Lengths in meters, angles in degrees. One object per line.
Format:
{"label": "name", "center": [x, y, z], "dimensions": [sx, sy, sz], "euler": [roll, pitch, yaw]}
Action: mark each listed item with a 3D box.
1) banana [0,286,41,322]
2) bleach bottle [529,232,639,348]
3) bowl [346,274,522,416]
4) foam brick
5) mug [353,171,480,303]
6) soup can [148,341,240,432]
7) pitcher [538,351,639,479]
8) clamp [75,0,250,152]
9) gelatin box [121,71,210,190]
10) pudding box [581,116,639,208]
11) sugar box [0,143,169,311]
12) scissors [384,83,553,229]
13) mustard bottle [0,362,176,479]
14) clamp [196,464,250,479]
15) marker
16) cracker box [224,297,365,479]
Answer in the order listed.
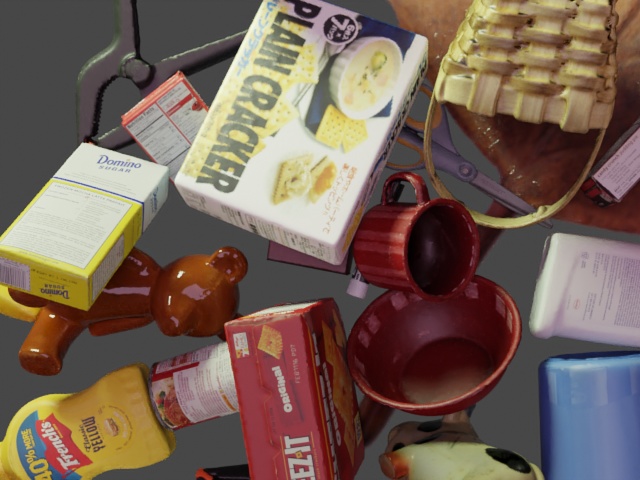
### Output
{"label": "banana", "center": [-0.373, 0.049, 1.058], "dimensions": [0.198, 0.037, 0.069], "euler": [-2, 107, 8]}
{"label": "bleach bottle", "center": [0.324, 0.062, 0.965], "dimensions": [0.251, 0.068, 0.102], "euler": [11, 92, 4]}
{"label": "bowl", "center": [0.108, 0.104, 0.966], "dimensions": [0.162, 0.162, 0.055], "euler": [-20, 129, 6]}
{"label": "foam brick", "center": [-0.007, 0.001, 1.006], "dimensions": [0.078, 0.053, 0.051], "euler": [11, 91, 7]}
{"label": "mug", "center": [0.081, -0.004, 0.964], "dimensions": [0.093, 0.082, 0.117], "euler": [-21, 106, -34]}
{"label": "soup can", "center": [-0.101, 0.134, 1.003], "dimensions": [0.102, 0.068, 0.068], "euler": [-18, 88, 14]}
{"label": "pitcher", "center": [0.266, 0.222, 0.937], "dimensions": [0.149, 0.145, 0.243], "euler": [-4, 87, -9]}
{"label": "clamp", "center": [-0.179, -0.174, 1.030], "dimensions": [0.164, 0.036, 0.210], "euler": [40, 97, -3]}
{"label": "gelatin box", "center": [-0.133, -0.104, 1.015], "dimensions": [0.073, 0.030, 0.089], "euler": [-38, 113, 5]}
{"label": "pudding box", "center": [0.286, -0.081, 0.954], "dimensions": [0.039, 0.090, 0.113], "euler": [42, 94, 5]}
{"label": "sugar box", "center": [-0.210, -0.016, 0.954], "dimensions": [0.093, 0.176, 0.048], "euler": [17, 126, 8]}
{"label": "scissors", "center": [0.136, -0.086, 1.008], "dimensions": [0.202, 0.016, 0.096], "euler": [18, 92, 6]}
{"label": "mustard bottle", "center": [-0.242, 0.193, 1.030], "dimensions": [0.192, 0.058, 0.096], "euler": [-20, 92, 6]}
{"label": "clamp", "center": [-0.042, 0.261, 0.988], "dimensions": [0.171, 0.120, 0.039], "euler": [10, 123, 12]}
{"label": "marker", "center": [0.054, -0.003, 1.016], "dimensions": [0.020, 0.020, 0.121], "euler": [19, 92, 6]}
{"label": "cracker box", "center": [-0.015, 0.138, 0.926], "dimensions": [0.072, 0.213, 0.164], "euler": [-10, 89, 8]}
